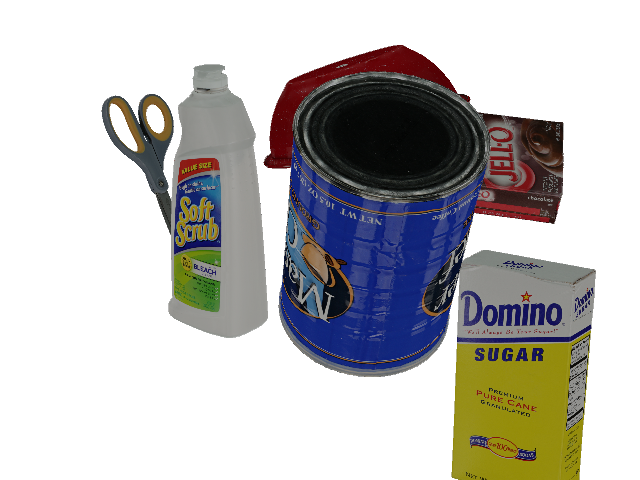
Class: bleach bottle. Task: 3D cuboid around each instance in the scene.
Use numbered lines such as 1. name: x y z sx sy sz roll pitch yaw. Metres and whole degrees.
1. bleach bottle: -0.102 -0.039 0.997 0.103 0.251 0.067 17 29 38

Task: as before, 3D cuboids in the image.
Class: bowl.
1. bowl: 0.026 -0.106 0.796 0.162 0.055 0.162 -18 13 4

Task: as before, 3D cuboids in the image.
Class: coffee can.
1. coffee can: 0.031 -0.007 0.593 0.102 0.103 0.140 3 -45 -3

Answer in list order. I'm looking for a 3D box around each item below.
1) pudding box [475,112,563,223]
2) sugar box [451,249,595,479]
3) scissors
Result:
1. pudding box: 0.171 -0.067 0.962 0.090 0.039 0.113 8 40 6
2. sugar box: 0.147 0.101 0.787 0.093 0.176 0.048 10 20 36
3. scissors: -0.172 -0.078 1.189 0.016 0.201 0.096 -16 20 45
